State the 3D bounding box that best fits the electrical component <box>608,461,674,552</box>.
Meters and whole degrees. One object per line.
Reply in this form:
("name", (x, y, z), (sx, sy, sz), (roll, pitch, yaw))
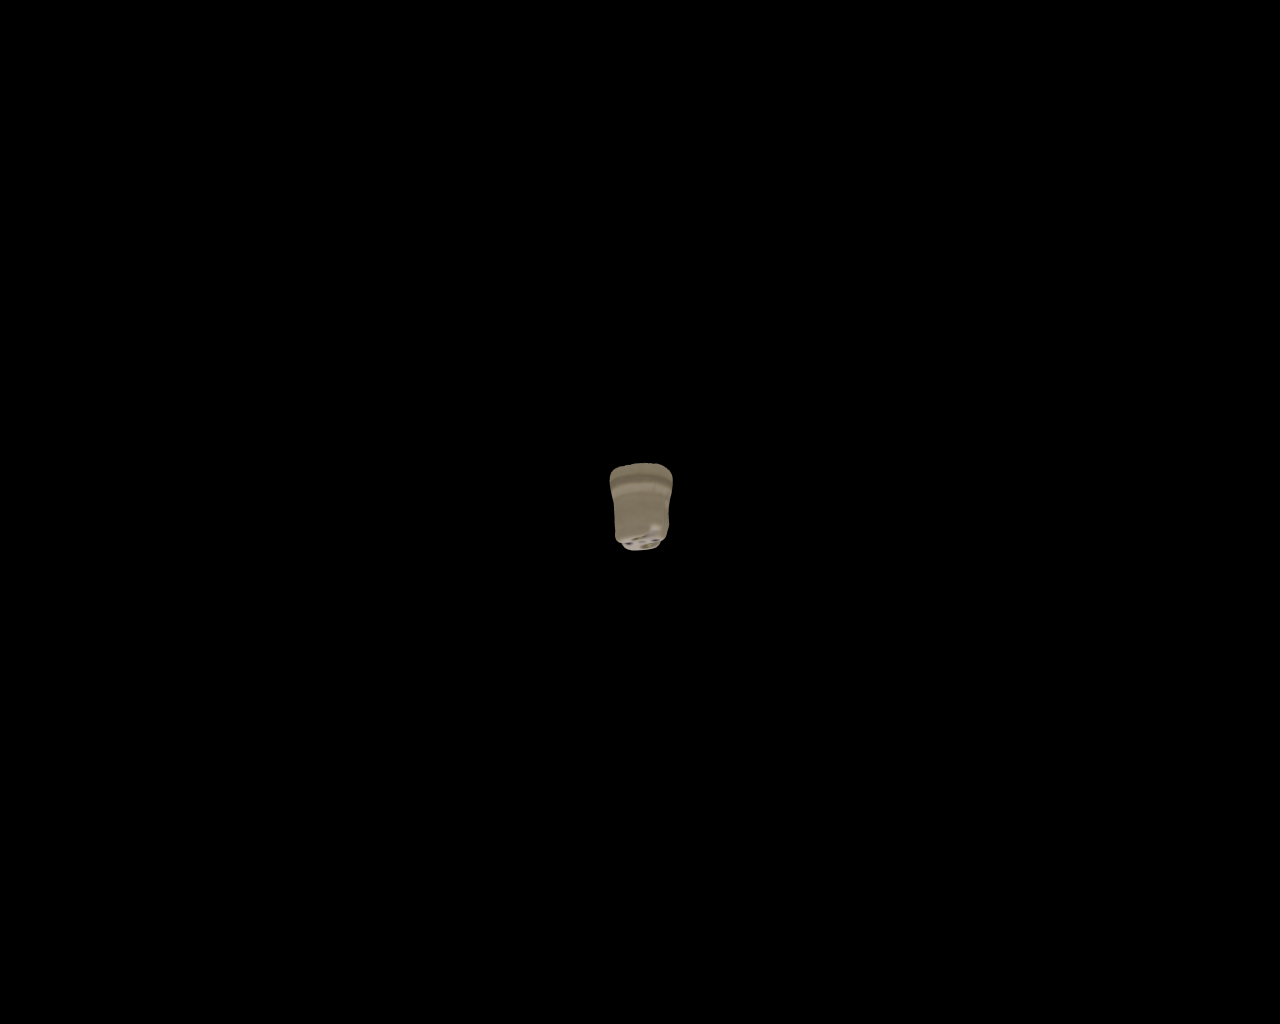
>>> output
("electrical component", (0.001, -0.003, 0.650), (0.040, 0.046, 0.040), (0, -18, 0))
